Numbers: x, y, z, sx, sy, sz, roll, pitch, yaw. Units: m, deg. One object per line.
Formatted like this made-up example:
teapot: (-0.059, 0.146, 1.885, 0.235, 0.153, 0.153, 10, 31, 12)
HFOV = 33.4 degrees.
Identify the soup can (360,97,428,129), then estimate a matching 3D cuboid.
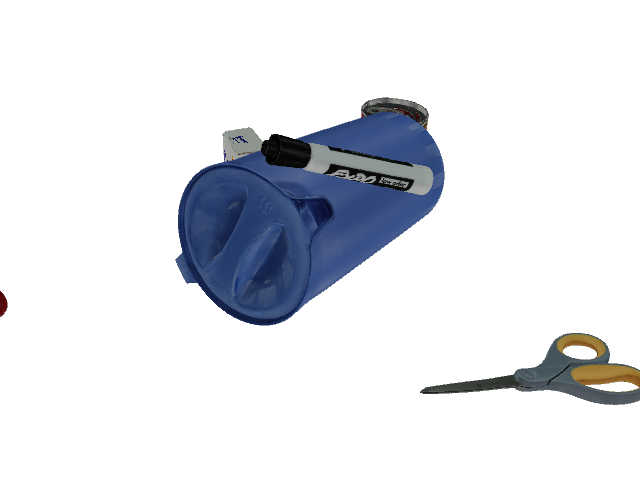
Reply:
soup can: (0.070, -0.086, 1.090, 0.068, 0.102, 0.068, 4, 30, -2)

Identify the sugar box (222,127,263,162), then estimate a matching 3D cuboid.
sugar box: (-0.090, -0.042, 1.326, 0.048, 0.176, 0.093, -10, 25, -14)

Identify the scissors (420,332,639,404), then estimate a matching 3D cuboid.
scissors: (0.175, 0.106, 0.897, 0.201, 0.016, 0.096, 5, 29, -8)

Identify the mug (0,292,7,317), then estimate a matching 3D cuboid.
mug: (-0.245, 0.078, 0.635, 0.093, 0.081, 0.117, 20, 24, 36)

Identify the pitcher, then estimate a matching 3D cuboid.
pitcher: (-0.004, -0.029, 0.917, 0.149, 0.145, 0.242, 27, 33, 26)

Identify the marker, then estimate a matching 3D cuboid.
marker: (0.017, -0.046, 0.656, 0.120, 0.020, 0.020, 9, -5, -32)
